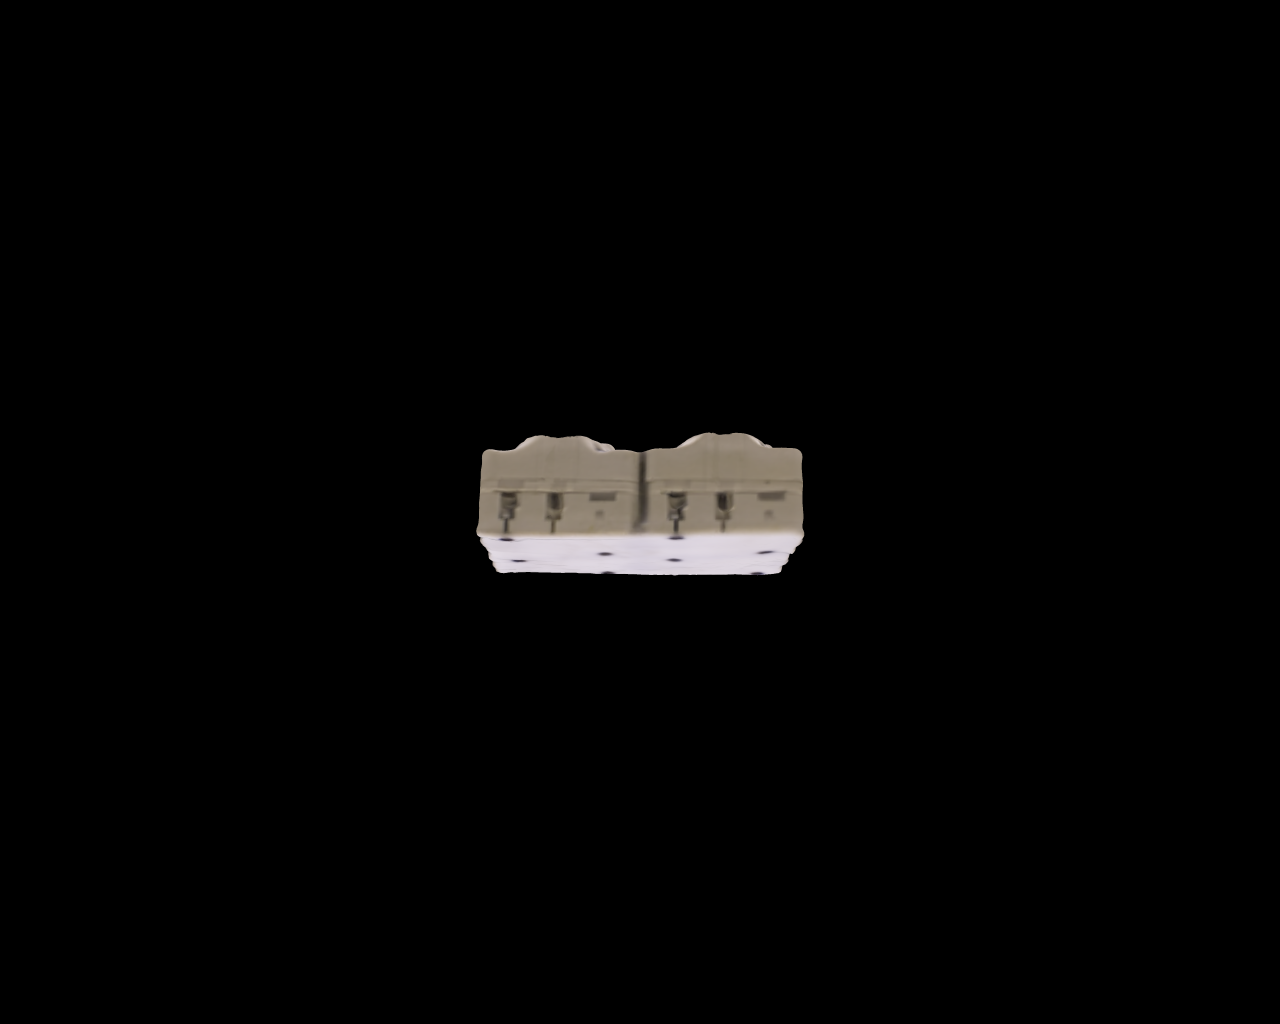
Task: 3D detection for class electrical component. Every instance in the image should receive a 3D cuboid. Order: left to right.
[{"bbox_3d":[0.001,-0.003,0.650,0.186,0.060,0.105,0,-15,0],"label":"electrical component"}]
